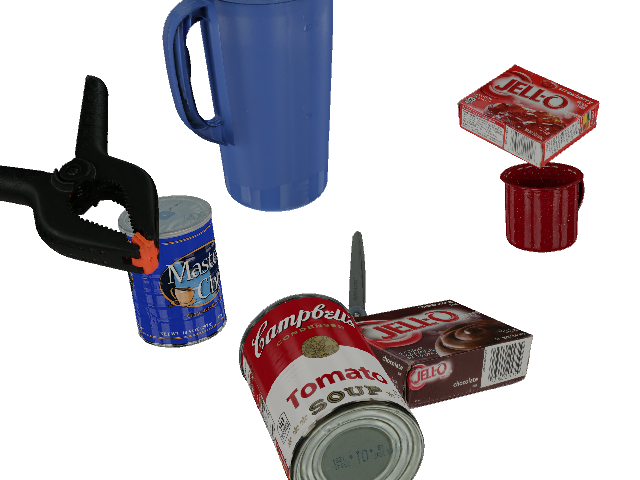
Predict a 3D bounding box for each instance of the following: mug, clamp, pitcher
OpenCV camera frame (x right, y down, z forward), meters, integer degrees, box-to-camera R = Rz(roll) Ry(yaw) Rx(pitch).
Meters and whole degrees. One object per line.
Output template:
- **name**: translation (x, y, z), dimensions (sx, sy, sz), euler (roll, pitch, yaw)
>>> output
- **mug**: translation (0.264, -0.041, 1.236), dimensions (0.117, 0.081, 0.093), euler (-22, 28, -36)
- **clamp**: translation (-0.184, -0.049, 0.828), dimensions (0.210, 0.036, 0.164), euler (33, 59, 28)
- **pitcher**: translation (-0.059, -0.150, 1.052), dimensions (0.149, 0.243, 0.145), euler (5, 36, 10)

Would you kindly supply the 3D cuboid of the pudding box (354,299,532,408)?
- **pudding box**: translation (0.077, 0.077, 0.750), dimensions (0.113, 0.039, 0.090), euler (-5, 18, -34)

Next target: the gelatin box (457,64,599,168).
- **gelatin box**: translation (0.169, -0.104, 0.872), dimensions (0.073, 0.030, 0.089), euler (-34, 49, -27)

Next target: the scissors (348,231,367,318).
- **scissors**: translation (0.015, 0.079, 0.959), dimensions (0.096, 0.202, 0.016), euler (-9, -34, -10)

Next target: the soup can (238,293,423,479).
- **soup can**: translation (0.003, 0.081, 0.537), dimensions (0.068, 0.068, 0.102), euler (0, 27, -19)

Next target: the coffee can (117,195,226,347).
- **coffee can**: translation (-0.164, 0.033, 1.192), dimensions (0.103, 0.140, 0.103), euler (-5, 25, 2)
